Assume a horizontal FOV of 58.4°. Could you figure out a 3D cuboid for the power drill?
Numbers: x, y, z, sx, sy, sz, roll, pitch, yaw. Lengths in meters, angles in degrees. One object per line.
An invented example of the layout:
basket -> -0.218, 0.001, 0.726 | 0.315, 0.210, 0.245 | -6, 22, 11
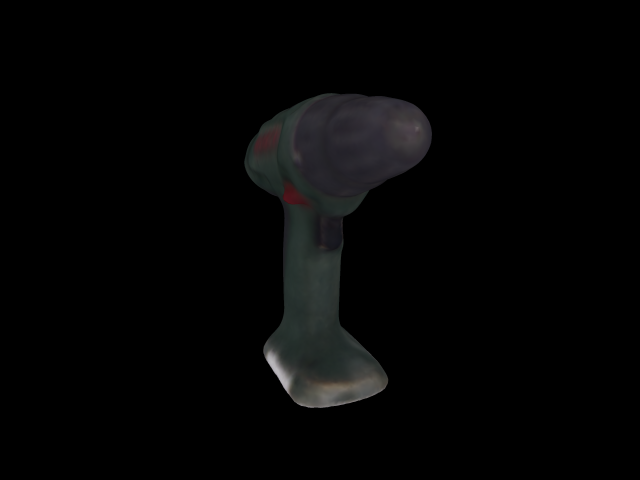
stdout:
power drill -> 0.004, 0.001, 0.400 | 0.076, 0.208, 0.229 | -8, 20, -22
